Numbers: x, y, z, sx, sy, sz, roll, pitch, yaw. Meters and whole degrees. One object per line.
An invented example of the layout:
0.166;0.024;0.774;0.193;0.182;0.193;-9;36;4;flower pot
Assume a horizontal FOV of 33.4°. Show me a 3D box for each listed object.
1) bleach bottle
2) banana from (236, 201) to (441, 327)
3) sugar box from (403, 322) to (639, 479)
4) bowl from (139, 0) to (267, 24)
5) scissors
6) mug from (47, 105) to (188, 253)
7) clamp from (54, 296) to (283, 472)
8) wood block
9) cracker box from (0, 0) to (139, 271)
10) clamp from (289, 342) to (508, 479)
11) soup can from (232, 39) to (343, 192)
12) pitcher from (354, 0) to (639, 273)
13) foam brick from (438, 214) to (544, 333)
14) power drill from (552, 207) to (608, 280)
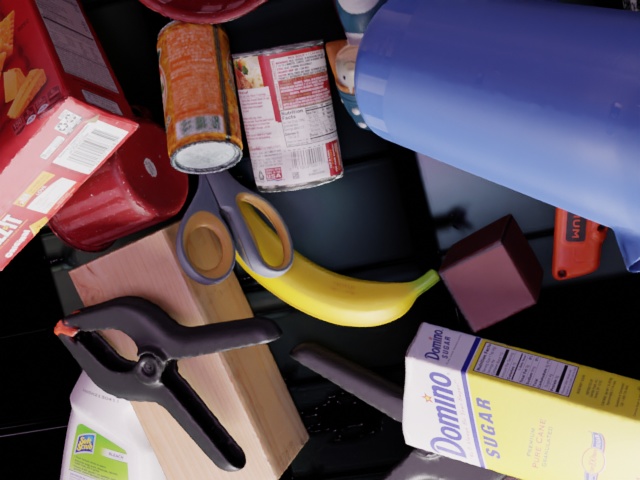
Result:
-0.169;0.201;0.903;0.103;0.068;0.251;12;104;14;bleach bottle
-0.009;0.019;0.827;0.198;0.037;0.069;23;85;8;banana
0.146;0.123;0.737;0.176;0.048;0.093;11;130;18;sugar box
-0.078;-0.239;0.772;0.162;0.055;0.162;4;104;15;bowl
-0.097;-0.049;0.799;0.202;0.096;0.016;54;150;7;scissors
-0.154;-0.055;0.820;0.082;0.117;0.093;-18;140;33;mug
-0.108;0.081;0.772;0.171;0.039;0.120;28;103;9;clamp
-0.099;0.092;0.841;0.091;0.090;0.206;-23;95;20;wood block
-0.241;-0.112;0.791;0.164;0.072;0.214;-42;56;20;cracker box
0.081;0.160;0.827;0.210;0.036;0.164;-2;94;14;clamp
-0.022;-0.092;0.785;0.069;0.068;0.102;-6;102;18;soup can
0.144;-0.098;0.665;0.243;0.149;0.145;23;141;41;pitcher
0.123;0.023;0.764;0.053;0.078;0.051;-29;96;21;foam brick
0.256;-0.005;0.730;0.188;0.057;0.184;2;100;13;power drill
